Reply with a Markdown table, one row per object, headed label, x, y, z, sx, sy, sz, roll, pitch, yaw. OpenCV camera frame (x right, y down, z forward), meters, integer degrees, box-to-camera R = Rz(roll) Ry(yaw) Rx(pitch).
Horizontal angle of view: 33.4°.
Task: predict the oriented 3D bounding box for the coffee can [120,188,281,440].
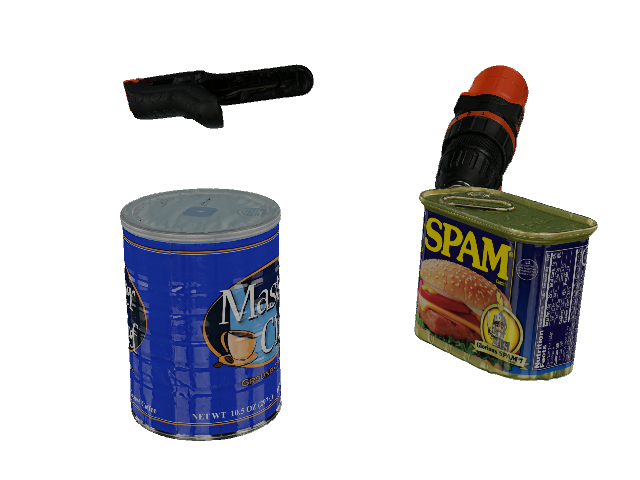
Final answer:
| label | x | y | z | sx | sy | sz | roll | pitch | yaw |
| --- | --- | --- | --- | --- | --- | --- | --- | --- | --- |
| coffee can | -0.077 | 0.046 | 0.706 | 0.103 | 0.140 | 0.103 | 0 | 18 | 0 |

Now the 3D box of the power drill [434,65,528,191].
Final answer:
| label | x | y | z | sx | sy | sz | roll | pitch | yaw |
| --- | --- | --- | --- | --- | --- | --- | --- | --- | --- |
| power drill | 0.119 | -0.023 | 0.836 | 0.057 | 0.188 | 0.184 | 14 | 37 | 14 |

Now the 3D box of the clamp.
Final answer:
| label | x | y | z | sx | sy | sz | roll | pitch | yaw |
| --- | --- | --- | --- | --- | --- | --- | --- | --- | --- |
| clamp | -0.092 | -0.122 | 0.877 | 0.120 | 0.039 | 0.172 | -17 | 22 | -39 |

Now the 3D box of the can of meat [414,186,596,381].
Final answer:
| label | x | y | z | sx | sy | sz | roll | pitch | yaw |
| --- | --- | --- | --- | --- | --- | --- | --- | --- | --- |
| can of meat | 0.097 | 0.022 | 0.589 | 0.057 | 0.084 | 0.102 | -8 | 19 | -33 |
